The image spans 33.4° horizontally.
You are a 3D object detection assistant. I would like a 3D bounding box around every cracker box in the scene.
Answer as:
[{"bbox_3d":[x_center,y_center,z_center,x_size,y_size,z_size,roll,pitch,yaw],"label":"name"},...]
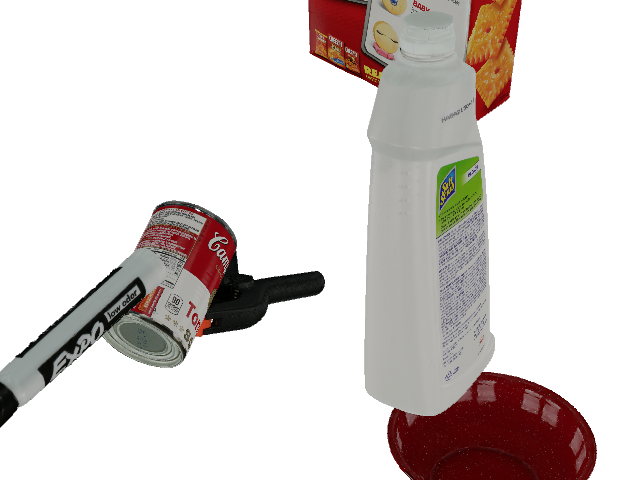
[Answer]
[{"bbox_3d":[0.069,-0.211,0.791,0.164,0.214,0.072,33,52,32],"label":"cracker box"}]

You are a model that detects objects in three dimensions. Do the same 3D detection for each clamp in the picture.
[{"bbox_3d":[-0.087,0.047,1.065,0.120,0.039,0.171,15,21,31],"label":"clamp"}]

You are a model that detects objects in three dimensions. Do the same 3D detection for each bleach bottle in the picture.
[{"bbox_3d":[0.068,-0.018,0.656,0.068,0.251,0.102,16,35,28],"label":"bleach bottle"}]

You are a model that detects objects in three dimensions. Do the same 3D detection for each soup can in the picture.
[{"bbox_3d":[-0.109,0.031,0.768,0.068,0.102,0.068,15,-34,10],"label":"soup can"}]

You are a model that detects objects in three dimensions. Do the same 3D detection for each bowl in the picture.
[{"bbox_3d":[0.133,0.174,0.844,0.162,0.055,0.162,0,32,0],"label":"bowl"}]

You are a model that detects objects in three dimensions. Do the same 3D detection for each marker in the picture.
[{"bbox_3d":[-0.110,0.044,0.452,0.020,0.020,0.121,0,34,41],"label":"marker"}]
